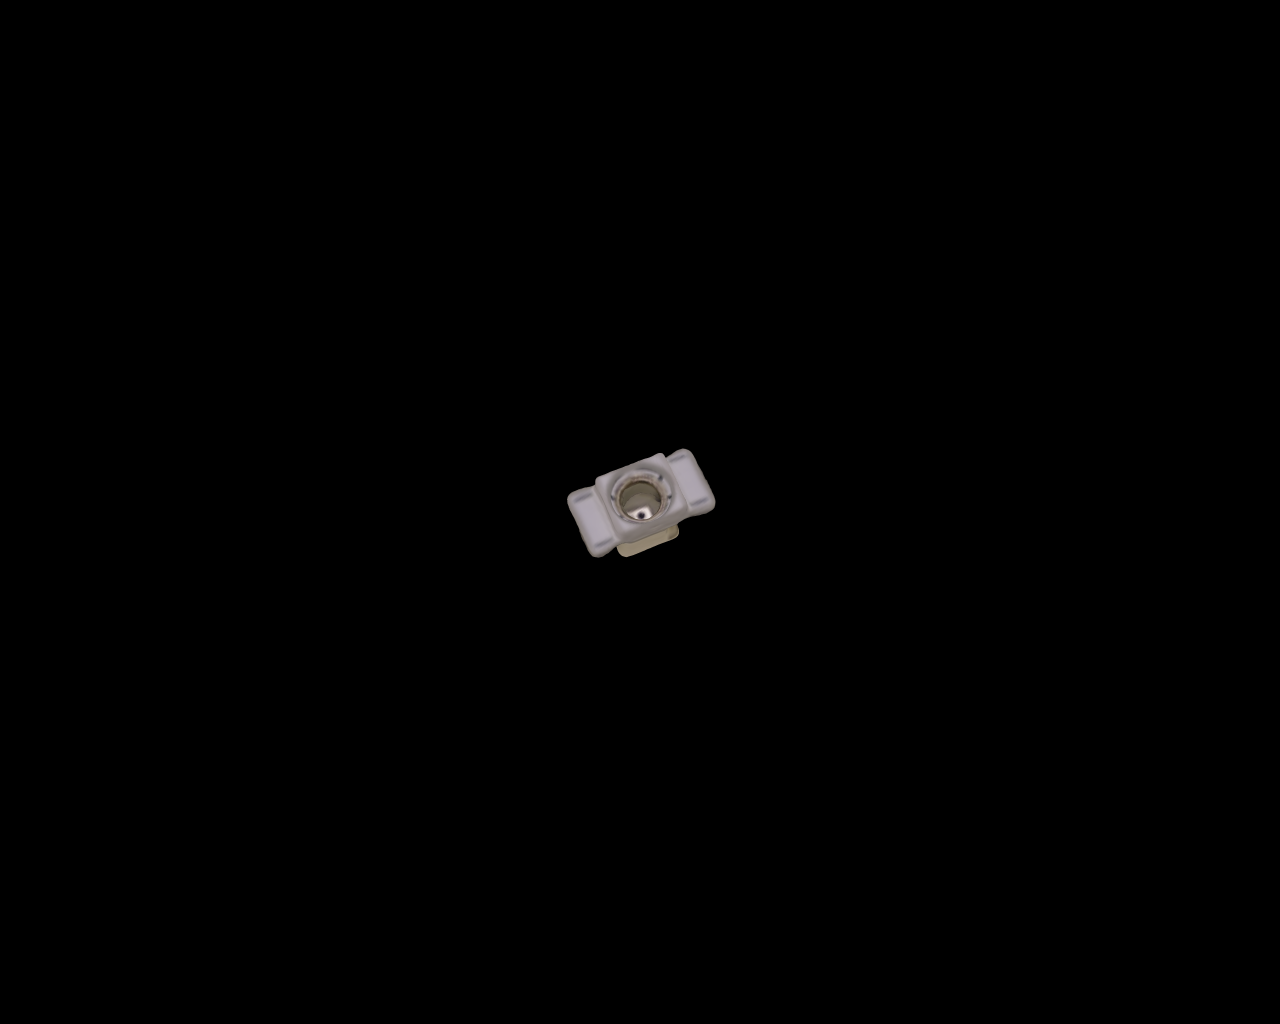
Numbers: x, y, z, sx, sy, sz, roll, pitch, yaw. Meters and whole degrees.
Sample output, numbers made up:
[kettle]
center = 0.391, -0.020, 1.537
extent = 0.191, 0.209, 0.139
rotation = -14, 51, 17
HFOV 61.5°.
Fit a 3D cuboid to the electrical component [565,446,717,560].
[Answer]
[electrical component]
center = 0.001, -0.003, 0.650
extent = 0.081, 0.042, 0.063
rotation = -21, -18, -7
